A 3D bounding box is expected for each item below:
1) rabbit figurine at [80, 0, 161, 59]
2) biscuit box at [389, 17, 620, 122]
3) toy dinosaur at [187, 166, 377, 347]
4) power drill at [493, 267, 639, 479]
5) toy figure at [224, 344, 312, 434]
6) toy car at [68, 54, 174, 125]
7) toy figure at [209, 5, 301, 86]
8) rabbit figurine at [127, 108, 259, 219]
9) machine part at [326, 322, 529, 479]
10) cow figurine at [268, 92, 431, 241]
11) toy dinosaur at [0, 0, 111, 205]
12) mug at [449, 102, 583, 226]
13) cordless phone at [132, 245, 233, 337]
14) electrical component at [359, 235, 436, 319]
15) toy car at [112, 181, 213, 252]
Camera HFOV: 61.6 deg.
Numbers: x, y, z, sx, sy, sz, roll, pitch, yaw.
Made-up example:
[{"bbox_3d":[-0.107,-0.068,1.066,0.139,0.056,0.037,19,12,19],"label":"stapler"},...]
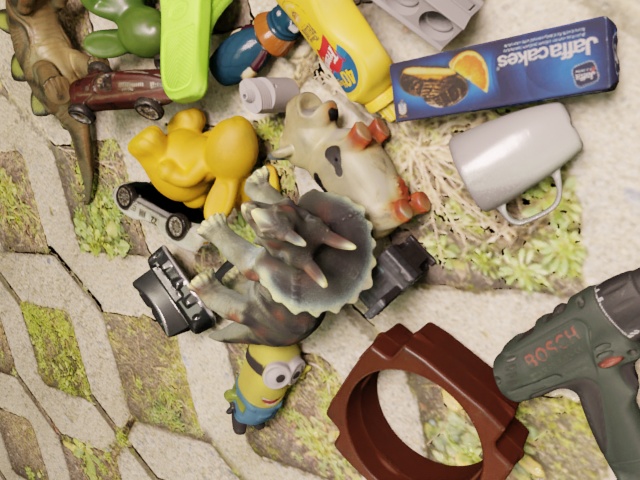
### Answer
[{"bbox_3d":[-0.276,-0.317,0.743,0.159,0.121,0.170,-35,88,42],"label":"rabbit figurine"},{"bbox_3d":[0.170,-0.157,0.514,0.203,0.059,0.062,-1,103,35],"label":"biscuit box"},{"bbox_3d":[-0.051,0.060,0.645,0.192,0.131,0.404,40,145,18],"label":"toy dinosaur"},{"bbox_3d":[0.296,0.141,0.504,0.232,0.086,0.207,-36,86,38],"label":"power drill"},{"bbox_3d":[-0.087,0.209,0.791,0.089,0.082,0.180,40,125,16],"label":"toy figure"},{"bbox_3d":[-0.273,-0.210,0.742,0.202,0.053,0.089,5,66,31],"label":"toy car"},{"bbox_3d":[-0.072,-0.245,0.659,0.154,0.058,0.064,-22,106,33],"label":"toy figure"},{"bbox_3d":[-0.150,-0.102,0.717,0.173,0.122,0.162,-12,101,36],"label":"rabbit figurine"},{"bbox_3d":[0.124,0.216,0.642,0.202,0.087,0.200,38,122,19],"label":"machine part"},{"bbox_3d":[0.024,-0.086,0.626,0.127,0.085,0.195,-33,88,35],"label":"cow figurine"},{"bbox_3d":[-0.423,-0.270,0.861,0.199,0.105,0.470,15,119,46],"label":"toy dinosaur"},{"bbox_3d":[0.194,-0.074,0.511,0.107,0.081,0.109,-30,81,28],"label":"mug"},{"bbox_3d":[-0.185,0.049,0.824,0.184,0.088,0.146,-42,78,24],"label":"cordless phone"},{"bbox_3d":[0.074,0.046,0.605,0.048,0.119,0.075,48,127,13],"label":"electrical component"},{"bbox_3d":[-0.233,-0.042,0.820,0.202,0.073,0.056,26,117,26],"label":"toy car"}]
